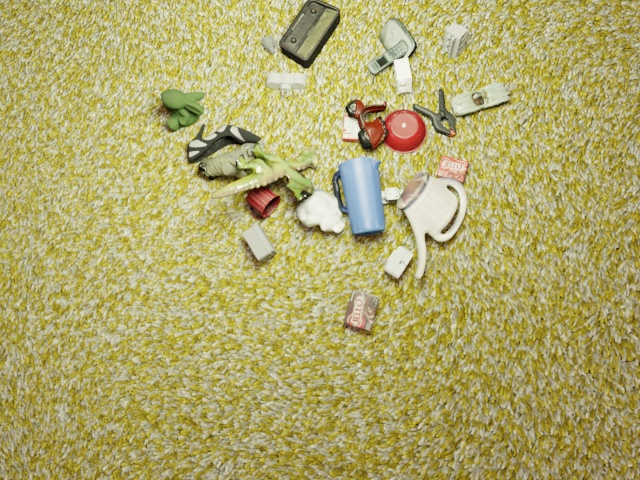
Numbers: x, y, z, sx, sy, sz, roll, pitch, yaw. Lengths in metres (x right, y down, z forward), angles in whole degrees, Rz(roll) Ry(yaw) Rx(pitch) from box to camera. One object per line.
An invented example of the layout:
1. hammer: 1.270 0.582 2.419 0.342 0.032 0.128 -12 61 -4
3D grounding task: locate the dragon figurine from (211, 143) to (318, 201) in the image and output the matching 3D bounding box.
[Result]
1. dragon figurine: -0.135 -0.195 1.634 0.244 0.119 0.419 21 44 16

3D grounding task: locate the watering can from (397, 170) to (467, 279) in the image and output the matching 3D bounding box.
1. watering can: 0.334 -0.069 1.620 0.223 0.103 0.352 39 72 -12

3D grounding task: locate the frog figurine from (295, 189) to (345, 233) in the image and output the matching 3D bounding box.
1. frog figurine: 0.005 -0.084 1.668 0.139 0.120 0.161 -32 66 -21
